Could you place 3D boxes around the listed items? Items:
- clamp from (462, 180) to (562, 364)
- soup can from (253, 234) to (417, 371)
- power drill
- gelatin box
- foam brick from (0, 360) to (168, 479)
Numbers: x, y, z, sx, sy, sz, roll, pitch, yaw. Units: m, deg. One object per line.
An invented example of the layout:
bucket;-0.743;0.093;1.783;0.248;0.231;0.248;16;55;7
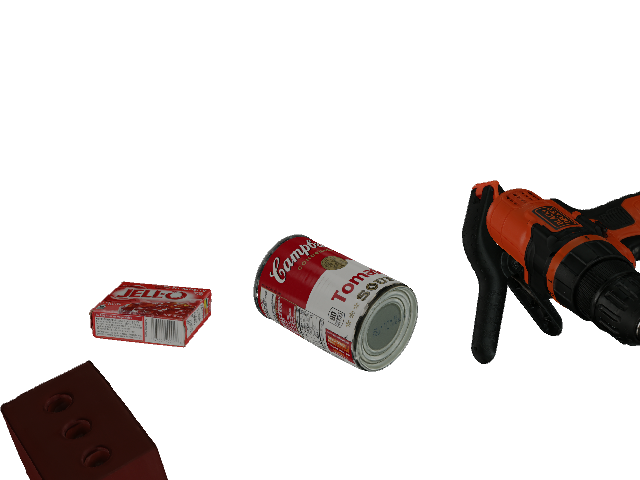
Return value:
clamp;0.169;0.032;1.020;0.039;0.171;0.120;-16;7;46
soup can;0.010;0.044;0.767;0.102;0.068;0.068;25;16;38
power drill;0.232;0.002;0.731;0.187;0.057;0.185;-10;29;-17
gelatin box;-0.151;0.064;0.954;0.089;0.030;0.073;5;19;12
foam brick;-0.115;0.109;0.528;0.052;0.051;0.078;-27;42;-24
